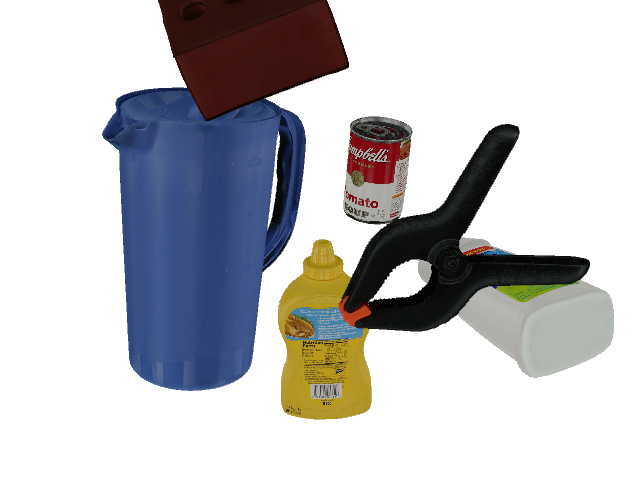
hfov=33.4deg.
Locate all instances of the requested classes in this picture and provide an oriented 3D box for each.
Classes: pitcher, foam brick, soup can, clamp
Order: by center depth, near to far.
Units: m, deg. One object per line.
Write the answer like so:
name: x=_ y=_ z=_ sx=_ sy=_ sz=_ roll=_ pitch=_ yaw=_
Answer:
foam brick: x=-0.033 y=-0.104 z=0.518 sx=0.078 sy=0.053 sz=0.051 roll=-21 pitch=-33 yaw=5
clamp: x=0.096 y=0.016 z=0.726 sx=0.171 sy=0.120 sz=0.039 roll=-38 pitch=6 yaw=7
pitcher: x=-0.097 y=-0.004 z=0.903 sx=0.149 sy=0.243 sz=0.145 roll=5 pitch=20 yaw=4
soup can: x=0.062 y=-0.078 z=1.179 sx=0.068 sy=0.102 sz=0.068 roll=4 pitch=28 yaw=-2

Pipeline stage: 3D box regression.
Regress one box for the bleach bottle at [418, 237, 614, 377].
bleach bottle: x=0.160 y=0.047 z=1.013 sx=0.102 sy=0.068 sz=0.251 roll=-15 pitch=21 yaw=-22

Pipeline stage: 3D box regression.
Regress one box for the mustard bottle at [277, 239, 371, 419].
mustard bottle: x=0.004 y=0.090 z=1.103 sx=0.096 sy=0.192 sz=0.058 roll=-1 pitch=23 yaw=1
